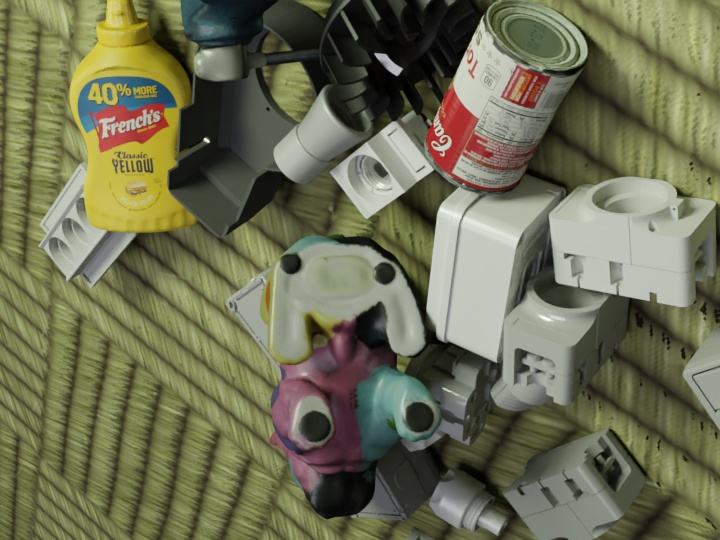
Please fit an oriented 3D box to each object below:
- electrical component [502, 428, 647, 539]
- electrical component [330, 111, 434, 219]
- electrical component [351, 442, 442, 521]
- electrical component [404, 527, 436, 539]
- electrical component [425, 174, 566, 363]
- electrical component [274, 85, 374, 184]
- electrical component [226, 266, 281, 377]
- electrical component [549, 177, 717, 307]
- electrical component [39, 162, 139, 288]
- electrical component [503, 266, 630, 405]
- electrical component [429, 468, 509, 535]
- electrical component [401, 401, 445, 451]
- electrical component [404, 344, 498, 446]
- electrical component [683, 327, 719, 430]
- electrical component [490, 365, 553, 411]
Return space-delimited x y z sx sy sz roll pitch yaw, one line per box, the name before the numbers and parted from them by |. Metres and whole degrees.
electrical component | 0.161 0.164 0.799 0.055 0.050 0.089 52 139 -2
electrical component | 0.022 -0.075 0.739 0.042 0.064 0.081 52 139 -6
electrical component | 0.017 0.173 0.932 0.096 0.061 0.061 -15 108 54
electrical component | 0.091 0.313 0.962 0.150 0.062 0.089 24 132 28
electrical component | 0.089 -0.006 0.720 0.057 0.078 0.113 24 132 24
electrical component | -0.028 -0.088 0.727 0.044 0.044 0.065 50 124 0
electrical component | -0.051 0.039 0.889 0.096 0.061 0.062 53 139 -3
electrical component | 0.167 -0.021 0.659 0.089 0.050 0.055 12 126 36
electrical component | -0.243 -0.045 0.998 0.078 0.063 0.121 51 139 -1
electrical component | 0.135 0.034 0.698 0.050 0.089 0.055 19 130 31
electrical component | 0.092 0.196 0.889 0.062 0.043 0.043 29 135 22
electrical component | 0.041 0.112 0.874 0.043 0.043 0.062 -28 97 49
electrical component | 0.067 0.090 0.825 0.057 0.058 0.078 22 132 26
electrical component | 0.251 0.061 0.636 0.061 0.061 0.096 55 139 -4
electrical component | 0.125 0.073 0.770 0.043 0.043 0.081 42 138 10
